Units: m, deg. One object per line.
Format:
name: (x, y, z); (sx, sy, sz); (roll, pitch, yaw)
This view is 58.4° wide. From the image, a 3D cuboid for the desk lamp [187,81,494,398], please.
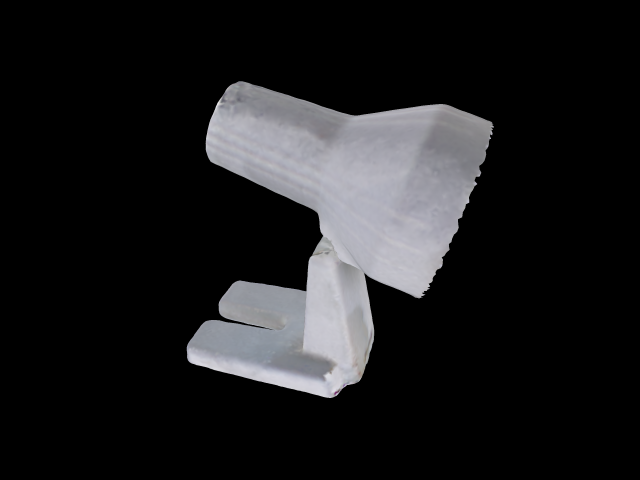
desk lamp: (0.004, 0.001, 0.400); (0.203, 0.214, 0.118); (8, 32, 14)
